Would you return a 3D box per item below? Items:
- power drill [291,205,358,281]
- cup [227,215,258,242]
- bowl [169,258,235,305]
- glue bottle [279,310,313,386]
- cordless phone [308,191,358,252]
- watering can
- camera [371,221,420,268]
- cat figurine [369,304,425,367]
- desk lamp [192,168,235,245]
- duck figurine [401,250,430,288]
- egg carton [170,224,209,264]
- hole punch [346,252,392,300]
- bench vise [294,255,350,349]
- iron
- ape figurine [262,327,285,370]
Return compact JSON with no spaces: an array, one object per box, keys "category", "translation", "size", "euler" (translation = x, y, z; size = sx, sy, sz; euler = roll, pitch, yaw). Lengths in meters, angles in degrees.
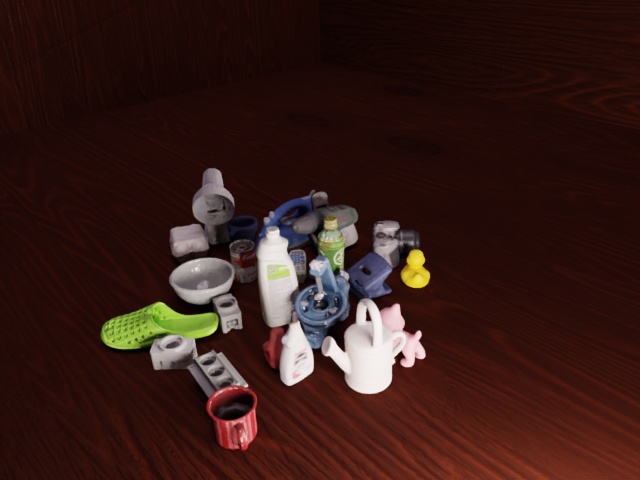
[{"category":"power drill","translation":[0.014,0.005,1.528],"size":[0.075,0.209,0.230],"euler":[22,37,36]},{"category":"cup","translation":[-0.229,-0.007,1.681],"size":[0.091,0.095,0.118],"euler":[9,31,19]},{"category":"bowl","translation":[-0.300,0.118,1.481],"size":[0.167,0.075,0.167],"euler":[-1,29,1]},{"category":"glue bottle","translation":[-0.051,0.217,1.188],"size":[0.037,0.173,0.078],"euler":[24,38,38]},{"category":"cordless phone","translation":[0.035,-0.060,1.669],"size":[0.148,0.185,0.093],"euler":[-21,34,-31]},{"category":"watering can","translation":[0.093,0.212,1.168],"size":[0.173,0.194,0.100],"euler":[-23,36,-33]},{"category":"camera","translation":[0.216,0.003,1.633],"size":[0.136,0.101,0.143],"euler":[-1,29,2]},{"category":"cat figurine","translation":[0.171,0.199,1.265],"size":[0.127,0.118,0.067],"euler":[24,38,38]},{"category":"desk lamp","translation":[-0.315,-0.094,1.719],"size":[0.118,0.214,0.203],"euler":[-6,29,-7]},{"category":"duck figurine","translation":[0.255,0.070,1.527],"size":[0.077,0.086,0.104],"euler":[-1,29,1]},{"category":"egg carton","translation":[-0.387,0.009,1.686],"size":[0.107,0.069,0.150],"euler":[-11,30,-16]},{"category":"hole punch","translation":[0.126,0.094,1.484],"size":[0.101,0.091,0.108],"euler":[-16,32,-24]},{"category":"bench vise","translation":[0.005,0.112,1.326],"size":[0.121,0.220,0.207],"euler":[2,29,7]},{"category":"iron","translation":[-0.098,-0.051,1.705],"size":[0.259,0.141,0.118],"euler":[-26,37,-36]},{"category":"ape figurine","translation":[-0.089,0.230,1.251],"size":[0.077,0.092,0.076],"euler":[6,30,13]}]
